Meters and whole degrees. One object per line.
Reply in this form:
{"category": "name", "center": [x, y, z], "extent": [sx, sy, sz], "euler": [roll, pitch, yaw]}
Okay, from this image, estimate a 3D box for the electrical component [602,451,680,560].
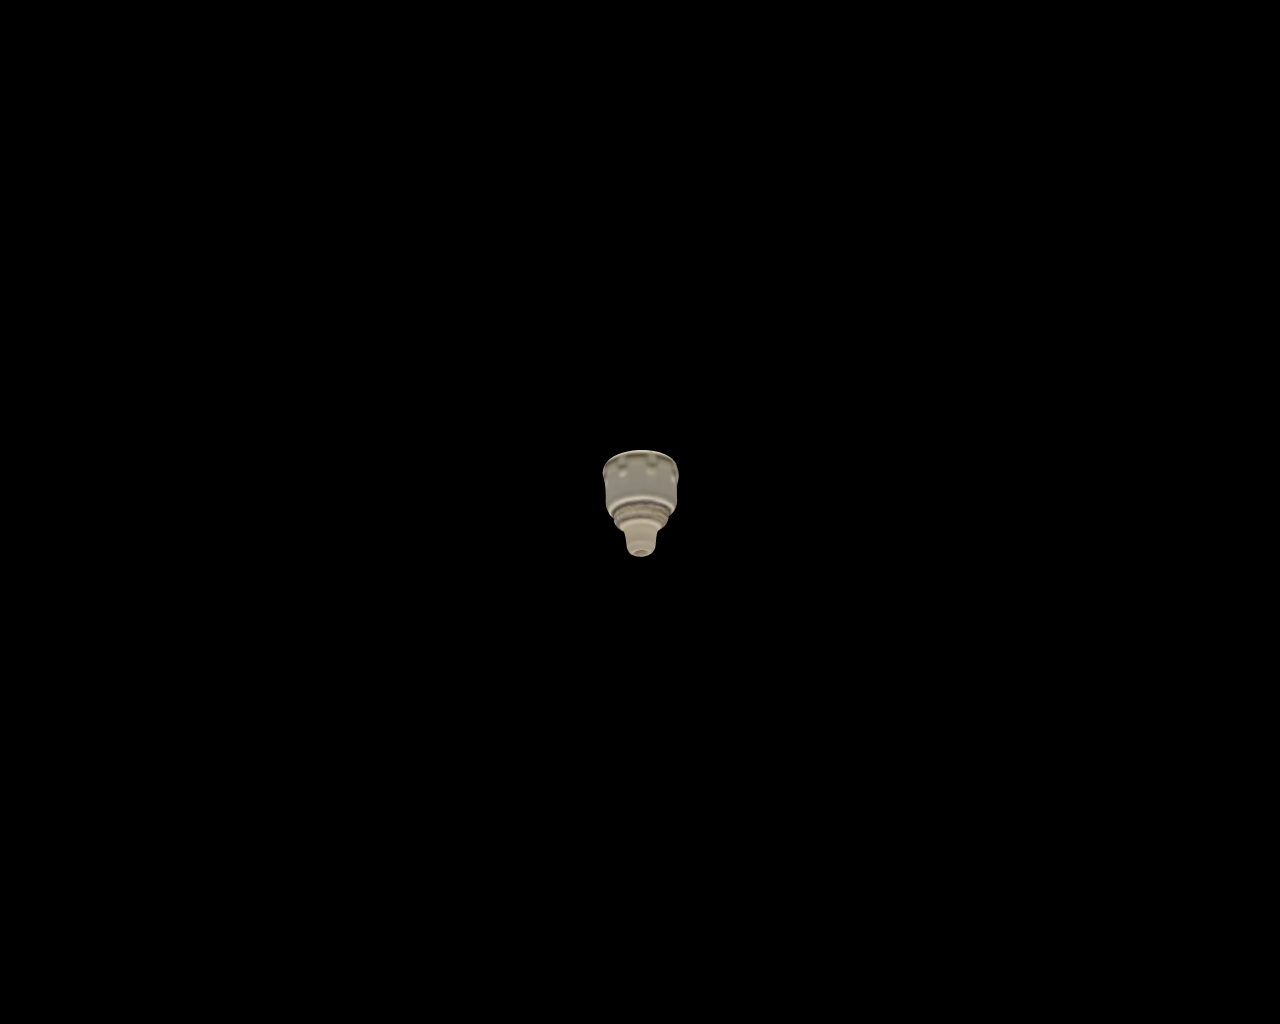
{"category": "electrical component", "center": [0.001, -0.003, 0.650], "extent": [0.048, 0.062, 0.048], "euler": [0, -23, 0]}
